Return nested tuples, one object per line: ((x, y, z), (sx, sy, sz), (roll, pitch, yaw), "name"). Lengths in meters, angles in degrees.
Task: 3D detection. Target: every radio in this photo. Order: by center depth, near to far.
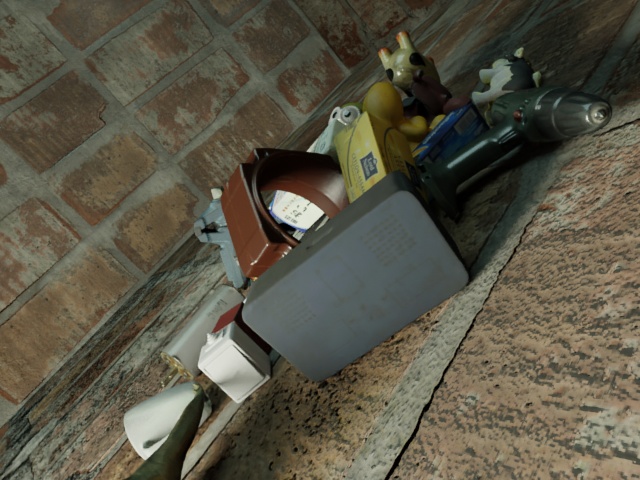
((0.039, 0.046, 0.591), (0.229, 0.131, 0.073), (-38, 15, 18), "radio")

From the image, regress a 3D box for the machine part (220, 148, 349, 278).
((-0.020, -0.028, 0.736), (0.087, 0.201, 0.201), (-53, 49, 43), "machine part")

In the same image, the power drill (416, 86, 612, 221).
((0.225, -0.118, 0.676), (0.207, 0.086, 0.232), (-42, 13, 16), "power drill")

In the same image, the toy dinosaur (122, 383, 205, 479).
((-0.186, 0.297, 0.522), (0.198, 0.105, 0.471), (-35, 15, 32), "toy dinosaur")

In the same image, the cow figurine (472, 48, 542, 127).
((0.311, -0.259, 0.866), (0.098, 0.068, 0.167), (-21, 29, 40), "cow figurine")

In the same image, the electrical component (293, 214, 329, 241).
((-0.002, -0.003, 0.969), (0.134, 0.058, 0.115), (-22, 23, 53), "electrical component")

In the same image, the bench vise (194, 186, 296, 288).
((-0.132, -0.022, 1.130), (0.241, 0.223, 0.129), (-16, 0, -3), "bench vise")

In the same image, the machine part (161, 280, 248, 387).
((-0.205, 0.165, 0.978), (0.243, 0.079, 0.079), (-51, 17, -30), "machine part")

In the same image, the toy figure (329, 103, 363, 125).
((0.052, -0.159, 0.977), (0.082, 0.180, 0.089), (3, 2, 14), "toy figure")

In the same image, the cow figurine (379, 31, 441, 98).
((0.204, -0.300, 1.053), (0.085, 0.194, 0.127), (-28, 55, 30), "cow figurine")

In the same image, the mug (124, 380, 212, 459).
((-0.209, 0.250, 0.753), (0.107, 0.080, 0.109), (-34, 9, -6), "mug")

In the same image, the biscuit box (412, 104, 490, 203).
((0.179, -0.123, 0.837), (0.202, 0.059, 0.063), (-47, 16, -17), "biscuit box")

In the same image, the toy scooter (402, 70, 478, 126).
((0.190, -0.237, 0.983), (0.075, 0.135, 0.184), (-53, 17, -29), "toy scooter")

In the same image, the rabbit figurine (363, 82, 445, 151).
((0.127, -0.179, 0.913), (0.162, 0.173, 0.122), (-45, 19, -24), "rabbit figurine")

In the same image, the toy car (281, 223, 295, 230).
((-0.103, -0.014, 1.219), (0.202, 0.073, 0.056), (-37, 19, 20), "toy car")

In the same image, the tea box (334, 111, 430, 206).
((0.087, -0.078, 0.728), (0.068, 0.098, 0.170), (-35, 55, 33), "tea box")
